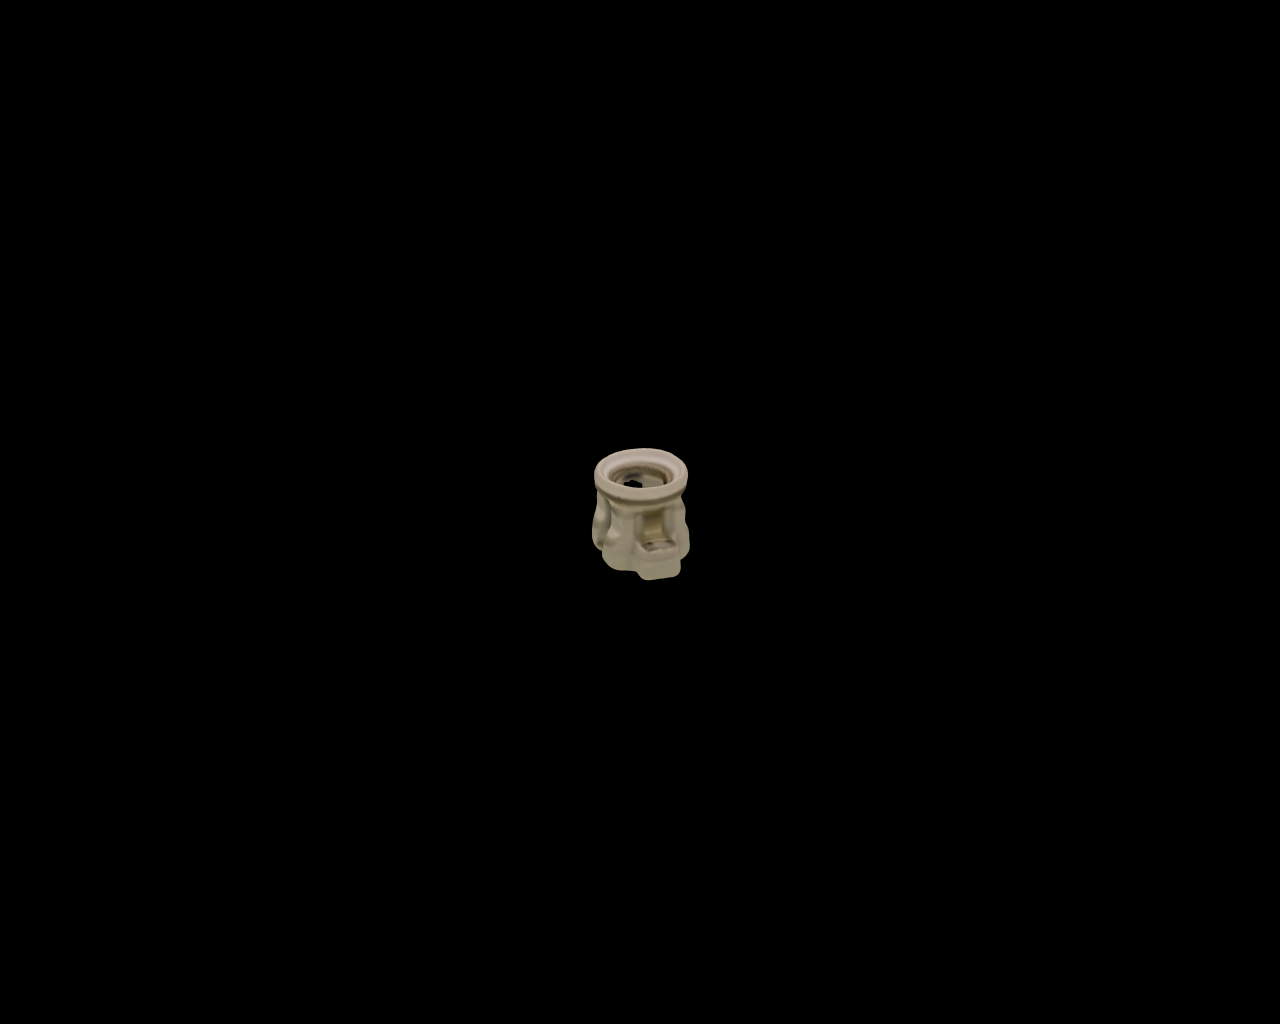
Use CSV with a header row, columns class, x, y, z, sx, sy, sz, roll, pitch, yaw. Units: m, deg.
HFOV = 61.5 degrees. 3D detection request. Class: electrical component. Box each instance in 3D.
class,x,y,z,sx,sy,sz,roll,pitch,yaw
electrical component,0.001,-0.003,0.650,0.058,0.056,0.078,-9,30,-16
